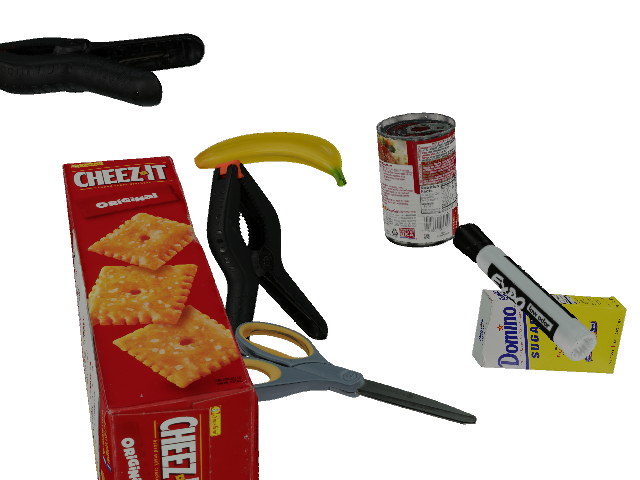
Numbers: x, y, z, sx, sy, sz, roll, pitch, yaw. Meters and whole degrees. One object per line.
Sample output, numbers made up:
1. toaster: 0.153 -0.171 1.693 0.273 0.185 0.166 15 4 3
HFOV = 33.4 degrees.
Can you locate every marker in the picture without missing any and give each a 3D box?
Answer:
1. marker: 0.115 0.026 0.621 0.020 0.020 0.121 0 32 -33

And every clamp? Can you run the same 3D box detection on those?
1. clamp: -0.059 0.026 1.040 0.036 0.210 0.164 -10 0 35
2. clamp: -0.173 -0.134 0.800 0.172 0.039 0.120 9 22 17

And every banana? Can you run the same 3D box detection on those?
1. banana: -0.056 -0.107 1.319 0.198 0.037 0.069 7 38 17

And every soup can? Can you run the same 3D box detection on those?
1. soup can: 0.086 -0.053 0.931 0.068 0.102 0.068 -5 23 2

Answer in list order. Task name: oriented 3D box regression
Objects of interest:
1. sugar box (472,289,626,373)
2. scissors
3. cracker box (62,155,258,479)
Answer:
1. sugar box: 0.285 0.115 1.334 0.176 0.093 0.048 2 18 -10
2. scissors: 0.003 0.109 0.773 0.202 0.016 0.096 24 37 35
3. cracker box: -0.087 0.076 0.565 0.072 0.164 0.214 -7 34 -14
